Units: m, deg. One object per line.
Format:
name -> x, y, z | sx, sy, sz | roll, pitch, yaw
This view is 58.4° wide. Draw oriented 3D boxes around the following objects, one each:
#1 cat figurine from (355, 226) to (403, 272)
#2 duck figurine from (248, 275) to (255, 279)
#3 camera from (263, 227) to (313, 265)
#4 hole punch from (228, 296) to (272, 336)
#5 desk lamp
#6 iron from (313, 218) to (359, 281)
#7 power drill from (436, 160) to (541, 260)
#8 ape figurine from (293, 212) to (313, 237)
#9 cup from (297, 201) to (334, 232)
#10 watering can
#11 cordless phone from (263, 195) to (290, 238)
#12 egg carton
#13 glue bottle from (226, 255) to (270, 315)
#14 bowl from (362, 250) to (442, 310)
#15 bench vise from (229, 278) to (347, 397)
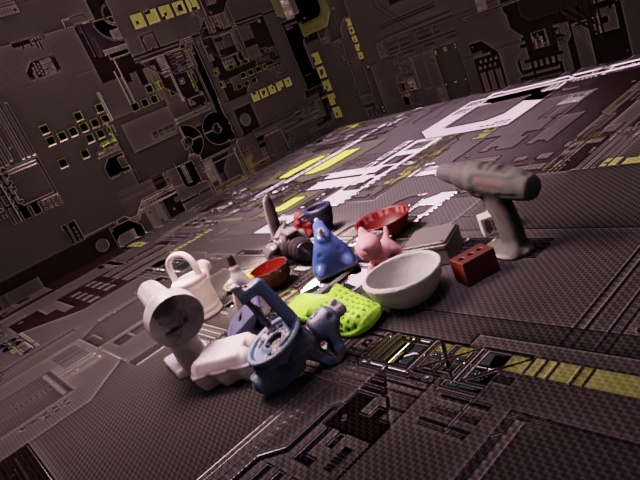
cat figurine -> 0.132, 0.015, 1.360 | 0.067, 0.118, 0.128 | -3, 26, 48
duck figurine -> -0.175, 0.128, 1.471 | 0.078, 0.086, 0.104 | -28, 18, -17
camera -> -0.081, 0.023, 1.644 | 0.143, 0.101, 0.136 | -29, 18, -17
hole punch -> -0.161, 0.184, 1.271 | 0.101, 0.091, 0.108 | -24, 17, -2
desk lamp -> -0.317, 0.190, 1.245 | 0.118, 0.214, 0.202 | -31, 19, -25
iron -> 0.014, 0.005, 1.503 | 0.118, 0.141, 0.258 | -23, 17, 0
power drill -> 0.350, -0.067, 1.169 | 0.076, 0.209, 0.228 | -33, 20, -30
ape figurine -> -0.060, -0.047, 1.843 | 0.077, 0.092, 0.076 | -14, 19, 27
cup -> -0.006, -0.060, 1.808 | 0.118, 0.095, 0.091 | -25, 17, -6
watering can -> -0.346, 0.116, 1.544 | 0.101, 0.194, 0.173 | -22, 17, 5
cordless phone -> -0.148, -0.038, 1.769 | 0.094, 0.185, 0.147 | -21, 17, 8
egg carton -> -0.183, 0.244, 1.156 | 0.150, 0.069, 0.107 | -18, 18, 17
glue bottle -> -0.185, 0.113, 1.378 | 0.078, 0.173, 0.037 | -25, 17, -5
bowl -> 0.173, 0.091, 1.150 | 0.167, 0.075, 0.167 | -21, 17, 7
bench vise -> -0.063, 0.146, 1.038 | 0.208, 0.220, 0.121 | -33, 20, -30
